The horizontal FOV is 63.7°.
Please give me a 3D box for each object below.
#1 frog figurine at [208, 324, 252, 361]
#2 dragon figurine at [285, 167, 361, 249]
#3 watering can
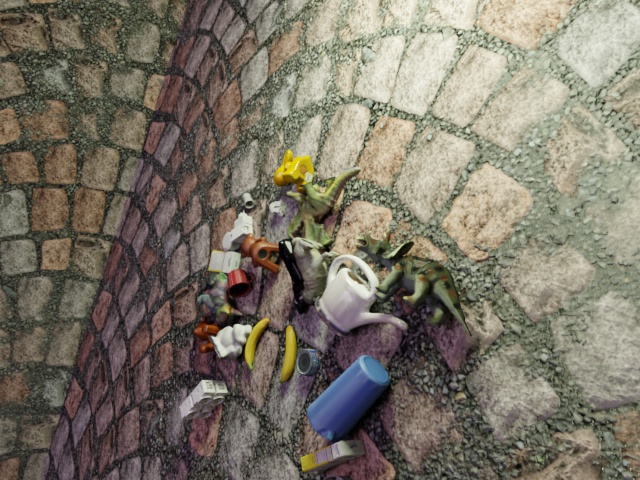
[{"bbox_3d":[-0.329,0.383,1.990,0.160,0.120,0.139,-32,33,-8],"label":"frog figurine"},{"bbox_3d":[0.005,-0.090,1.790,0.407,0.122,0.244,-16,81,47],"label":"dragon figurine"},{"bbox_3d":[0.107,0.199,1.533,0.221,0.103,0.354,-54,46,19],"label":"watering can"}]
